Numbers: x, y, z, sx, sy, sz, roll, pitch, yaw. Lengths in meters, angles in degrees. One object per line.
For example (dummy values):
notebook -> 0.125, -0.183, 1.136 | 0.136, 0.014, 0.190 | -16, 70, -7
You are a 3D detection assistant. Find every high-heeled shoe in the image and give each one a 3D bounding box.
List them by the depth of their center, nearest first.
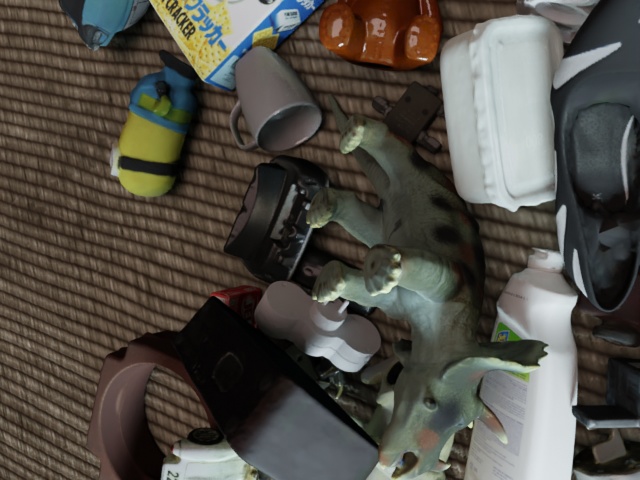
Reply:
high-heeled shoe -> 0.226, -0.063, 0.412 | 0.086, 0.248, 0.145 | 0, 48, 19

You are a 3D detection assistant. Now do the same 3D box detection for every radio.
radio -> -0.053, 0.143, 0.512 | 0.073, 0.131, 0.230 | -51, 31, -9

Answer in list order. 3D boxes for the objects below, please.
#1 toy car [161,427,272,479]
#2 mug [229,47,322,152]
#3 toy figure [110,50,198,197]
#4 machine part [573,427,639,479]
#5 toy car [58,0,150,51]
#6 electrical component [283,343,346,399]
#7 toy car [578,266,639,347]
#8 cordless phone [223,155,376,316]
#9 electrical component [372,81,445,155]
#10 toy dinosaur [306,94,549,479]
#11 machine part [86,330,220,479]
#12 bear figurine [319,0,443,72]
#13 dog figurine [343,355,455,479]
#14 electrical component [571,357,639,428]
toy car -> -0.071, 0.247, 0.591 | 0.056, 0.202, 0.073 | -151, 69, -64
mug -> -0.062, -0.161, 0.626 | 0.109, 0.080, 0.107 | -36, 66, 30
toy figure -> -0.206, -0.142, 0.682 | 0.089, 0.082, 0.180 | 33, 101, 21
machine part -> 0.292, 0.276, 0.482 | 0.079, 0.079, 0.243 | -18, 83, 23
toy car -> -0.265, -0.327, 0.686 | 0.109, 0.103, 0.161 | 51, 136, 22
electrical component -> -0.017, 0.163, 0.632 | 0.102, 0.045, 0.078 | -45, 47, 15
toy car -> 0.338, 0.065, 0.469 | 0.202, 0.053, 0.089 | 9, 80, 24
cordless phone -> -0.001, -0.003, 0.609 | 0.184, 0.089, 0.146 | 26, 102, 10
electrical component -> 0.103, -0.137, 0.580 | 0.094, 0.021, 0.063 | 41, 106, 18
toy dinosaur -> 0.095, 0.002, 0.515 | 0.131, 0.192, 0.405 | -42, 34, 40
machine part -> -0.185, 0.230, 0.681 | 0.202, 0.087, 0.200 | 18, 99, 20
bear figurine -> 0.077, -0.273, 0.534 | 0.120, 0.132, 0.195 | 13, 103, 6
dog figurine -> 0.113, 0.227, 0.563 | 0.172, 0.121, 0.190 | -36, 104, 1
electrical component -> 0.281, 0.134, 0.463 | 0.119, 0.075, 0.047 | 2, 95, 0
